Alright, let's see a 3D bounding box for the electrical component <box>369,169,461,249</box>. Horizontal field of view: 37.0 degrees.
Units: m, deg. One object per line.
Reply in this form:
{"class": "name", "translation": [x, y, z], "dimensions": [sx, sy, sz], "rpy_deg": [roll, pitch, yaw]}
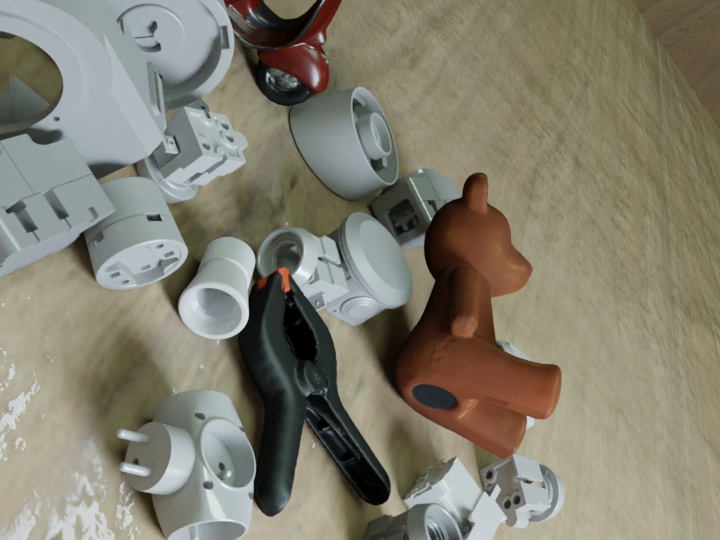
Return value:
{"class": "electrical component", "translation": [0.055, -0.056, 0.979], "dimensions": [0.089, 0.050, 0.055], "rpy_deg": [-8, 70, -60]}

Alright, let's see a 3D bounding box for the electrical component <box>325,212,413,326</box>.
{"class": "electrical component", "translation": [0.000, 0.000, 0.835], "dimensions": [0.080, 0.051, 0.080], "rpy_deg": [39, 34, -33]}

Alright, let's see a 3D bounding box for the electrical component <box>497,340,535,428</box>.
{"class": "electrical component", "translation": [0.120, 0.094, 0.930], "dimensions": [0.057, 0.058, 0.078], "rpy_deg": [38, 34, -39]}

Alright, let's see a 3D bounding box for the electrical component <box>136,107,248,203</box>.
{"class": "electrical component", "translation": [-0.116, -0.076, 0.718], "dimensions": [0.066, 0.055, 0.048], "rpy_deg": [2, 61, -58]}

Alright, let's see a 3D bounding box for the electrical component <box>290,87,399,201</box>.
{"class": "electrical component", "translation": [-0.010, -0.110, 0.941], "dimensions": [0.099, 0.064, 0.099], "rpy_deg": [47, 34, -46]}

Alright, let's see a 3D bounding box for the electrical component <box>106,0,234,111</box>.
{"class": "electrical component", "translation": [-0.140, -0.167, 0.719], "dimensions": [0.108, 0.108, 0.060], "rpy_deg": [35, 30, -38]}

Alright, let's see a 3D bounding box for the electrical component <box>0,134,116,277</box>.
{"class": "electrical component", "translation": [-0.184, -0.034, 0.571], "dimensions": [0.055, 0.050, 0.089], "rpy_deg": [57, 28, -3]}

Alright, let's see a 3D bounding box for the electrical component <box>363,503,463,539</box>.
{"class": "electrical component", "translation": [0.034, 0.182, 0.705], "dimensions": [0.048, 0.055, 0.066], "rpy_deg": [51, 29, -14]}

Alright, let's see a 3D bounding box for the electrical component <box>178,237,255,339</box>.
{"class": "electrical component", "translation": [-0.089, 0.008, 0.695], "dimensions": [0.044, 0.044, 0.065], "rpy_deg": [46, 26, -23]}

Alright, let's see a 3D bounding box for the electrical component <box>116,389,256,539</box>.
{"class": "electrical component", "translation": [-0.099, 0.104, 0.580], "dimensions": [0.079, 0.044, 0.077], "rpy_deg": [27, 41, -46]}

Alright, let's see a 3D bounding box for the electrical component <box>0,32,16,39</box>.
{"class": "electrical component", "translation": [-0.233, -0.175, 0.625], "dimensions": [0.078, 0.058, 0.057], "rpy_deg": [64, 25, 7]}

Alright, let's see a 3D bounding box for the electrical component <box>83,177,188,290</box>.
{"class": "electrical component", "translation": [-0.136, -0.022, 0.636], "dimensions": [0.055, 0.055, 0.047], "rpy_deg": [10, 51, -55]}

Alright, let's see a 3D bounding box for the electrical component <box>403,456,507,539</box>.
{"class": "electrical component", "translation": [0.067, 0.175, 0.784], "dimensions": [0.063, 0.042, 0.081], "rpy_deg": [54, 27, -2]}

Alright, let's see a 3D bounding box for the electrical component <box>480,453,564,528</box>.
{"class": "electrical component", "translation": [0.135, 0.181, 0.882], "dimensions": [0.055, 0.048, 0.066], "rpy_deg": [19, 46, -40]}

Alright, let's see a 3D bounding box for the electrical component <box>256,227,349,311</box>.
{"class": "electrical component", "translation": [-0.042, -0.003, 0.777], "dimensions": [0.055, 0.048, 0.066], "rpy_deg": [29, 39, -55]}
